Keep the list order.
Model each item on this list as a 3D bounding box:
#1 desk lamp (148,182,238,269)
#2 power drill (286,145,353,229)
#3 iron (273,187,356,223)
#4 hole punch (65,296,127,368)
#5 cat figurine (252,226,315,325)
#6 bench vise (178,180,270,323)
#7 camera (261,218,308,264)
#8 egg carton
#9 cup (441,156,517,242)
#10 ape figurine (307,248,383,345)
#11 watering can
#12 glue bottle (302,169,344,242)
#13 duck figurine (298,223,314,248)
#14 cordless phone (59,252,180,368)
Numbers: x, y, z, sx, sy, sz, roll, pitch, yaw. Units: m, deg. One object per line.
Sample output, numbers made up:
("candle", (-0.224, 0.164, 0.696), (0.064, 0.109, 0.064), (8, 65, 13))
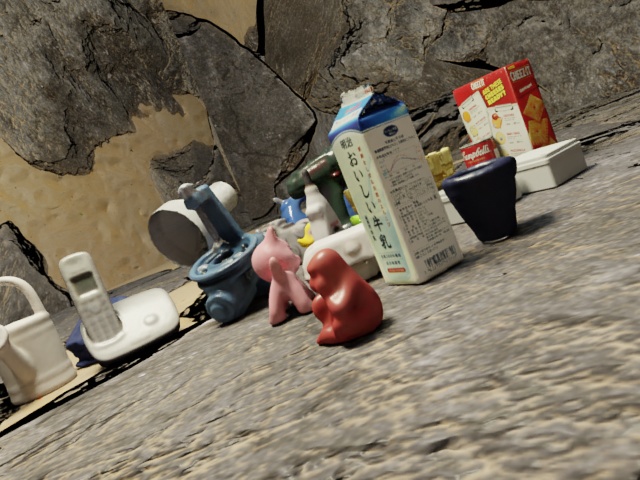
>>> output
("desk lamp", (-0.185, 0.008, 1.039), (0.117, 0.213, 0.204), (-17, 8, 34))
("power drill", (0.047, -0.117, 1.323), (0.229, 0.208, 0.075), (-21, 7, 8))
("iron", (0.007, -0.082, 1.466), (0.259, 0.141, 0.118), (-24, 7, -21))
("hole punch", (-0.380, 0.158, 1.000), (0.108, 0.091, 0.101), (-20, 7, 16))
("cat figurine", (-0.057, 0.041, 0.777), (0.067, 0.118, 0.128), (-22, 7, -2))
("bench vise", (-0.154, 0.006, 0.932), (0.121, 0.220, 0.207), (-21, 7, 8))
("camera", (-0.059, -0.003, 1.215), (0.143, 0.101, 0.137), (-19, 7, 23))
("egg carton", (0.047, 0.022, 0.810), (0.150, 0.069, 0.107), (-22, 7, 1))
("cup", (0.221, -0.052, 0.732), (0.118, 0.095, 0.091), (-26, 8, -30))
("ape figurine", (0.016, 0.052, 0.560), (0.076, 0.092, 0.078), (-21, 7, 4))
("watering can", (-0.469, 0.150, 0.898), (0.101, 0.194, 0.172), (-26, 8, -29))
("glue bottle", (0.005, -0.031, 0.916), (0.037, 0.173, 0.078), (-19, 7, 22))
("duck figurine", (0.009, 0.004, 1.007), (0.105, 0.086, 0.077), (-24, 7, -18))
("cordless phone", (-0.320, 0.093, 0.913), (0.148, 0.185, 0.094), (-25, 7, -25))
